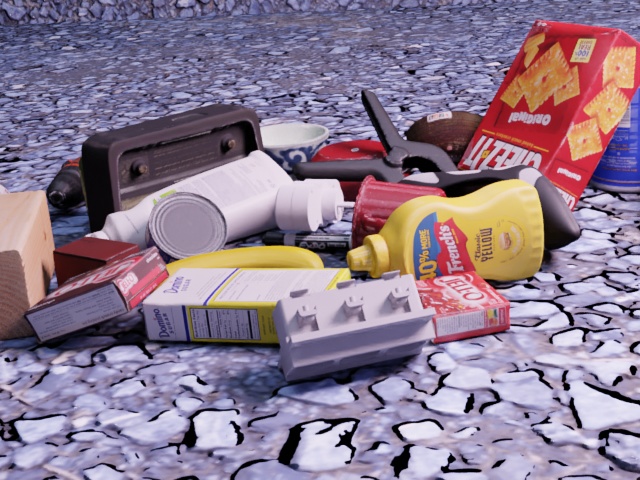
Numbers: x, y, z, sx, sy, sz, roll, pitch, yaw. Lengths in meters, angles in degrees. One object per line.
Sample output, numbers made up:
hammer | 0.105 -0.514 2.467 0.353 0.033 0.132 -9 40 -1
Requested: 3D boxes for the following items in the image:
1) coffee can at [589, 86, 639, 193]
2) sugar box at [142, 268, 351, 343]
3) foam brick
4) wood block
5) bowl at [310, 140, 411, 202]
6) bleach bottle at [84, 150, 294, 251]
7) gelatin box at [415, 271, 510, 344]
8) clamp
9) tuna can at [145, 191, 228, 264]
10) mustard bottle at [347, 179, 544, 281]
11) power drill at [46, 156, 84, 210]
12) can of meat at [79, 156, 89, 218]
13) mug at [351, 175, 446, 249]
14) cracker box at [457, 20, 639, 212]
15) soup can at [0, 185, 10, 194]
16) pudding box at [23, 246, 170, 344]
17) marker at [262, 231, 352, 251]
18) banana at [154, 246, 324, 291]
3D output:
coffee can | 0.380 -0.139 1.298 0.103 0.140 0.103 -5 19 1
sugar box | -0.065 0.060 0.993 0.176 0.048 0.093 -3 19 19
foam brick | -0.229 0.031 1.106 0.078 0.051 0.052 8 22 33
wood block | -0.332 0.023 1.099 0.090 0.091 0.206 -7 19 -5
bowl | 0.045 -0.092 1.383 0.162 0.055 0.162 -5 20 1
bleach bottle | -0.153 -0.030 1.228 0.250 0.068 0.103 -19 44 -30
gelatin box | 0.122 0.059 0.967 0.073 0.030 0.089 -9 20 -11
clamp | 0.082 -0.088 1.299 0.210 0.036 0.164 35 63 24
tuna can | -0.144 -0.007 1.148 0.086 0.086 0.034 -15 -22 -26
mustard bottle | 0.118 0.003 1.027 0.191 0.096 0.058 -10 21 -14
power drill | -0.263 -0.088 1.447 0.188 0.057 0.184 -3 19 6
can of meat | -0.247 -0.070 1.328 0.083 0.102 0.058 -25 26 -39
mug | 0.081 -0.017 1.098 0.082 0.093 0.117 7 3 19
cracker box | 0.266 -0.145 1.240 0.072 0.214 0.164 27 3 -28
soup can | -0.405 -0.029 1.301 0.068 0.068 0.102 -11 19 -15
pudding box | -0.211 0.052 1.013 0.114 0.039 0.090 -22 11 24
marker | -0.008 0.001 1.183 0.121 0.020 0.020 2 20 21
banana | -0.082 0.030 1.089 0.198 0.037 0.069 -4 12 5
